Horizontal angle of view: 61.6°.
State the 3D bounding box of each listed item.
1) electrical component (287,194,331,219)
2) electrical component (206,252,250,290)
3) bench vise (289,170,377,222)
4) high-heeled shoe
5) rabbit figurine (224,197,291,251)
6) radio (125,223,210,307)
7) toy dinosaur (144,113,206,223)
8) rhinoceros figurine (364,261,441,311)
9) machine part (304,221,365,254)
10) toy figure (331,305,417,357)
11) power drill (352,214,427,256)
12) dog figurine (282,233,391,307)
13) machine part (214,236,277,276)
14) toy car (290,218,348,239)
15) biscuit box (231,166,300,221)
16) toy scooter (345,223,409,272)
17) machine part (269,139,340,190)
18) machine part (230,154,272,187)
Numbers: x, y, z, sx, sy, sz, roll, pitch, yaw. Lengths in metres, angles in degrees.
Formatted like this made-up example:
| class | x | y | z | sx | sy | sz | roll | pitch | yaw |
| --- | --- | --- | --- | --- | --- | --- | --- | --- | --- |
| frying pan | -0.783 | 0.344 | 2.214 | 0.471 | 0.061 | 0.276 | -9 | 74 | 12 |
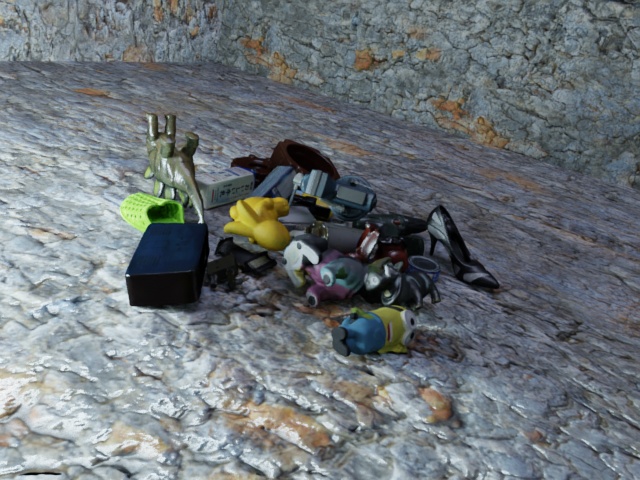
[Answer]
| class | x | y | z | sx | sy | sz | roll | pitch | yaw |
| --- | --- | --- | --- | --- | --- | --- | --- | --- | --- |
| electrical component | -0.035 | -0.080 | 1.474 | 0.119 | 0.074 | 0.048 | 19 | 24 | 7 |
| electrical component | -0.193 | 0.066 | 1.117 | 0.078 | 0.045 | 0.102 | -24 | 30 | -7 |
| bench vise | 0.046 | -0.114 | 1.402 | 0.224 | 0.128 | 0.240 | 6 | -3 | 13 |
| high-heeled shoe | 0.367 | 0.014 | 1.362 | 0.086 | 0.145 | 0.249 | -12 | 32 | -41 |
| rabbit figurine | -0.129 | -0.037 | 1.220 | 0.162 | 0.122 | 0.173 | 22 | 16 | -36 |
| radio | -0.294 | 0.041 | 1.063 | 0.131 | 0.073 | 0.230 | -1 | 27 | -5 |
| toy dinosaur | -0.377 | -0.188 | 1.392 | 0.105 | 0.198 | 0.472 | -5 | 37 | -32 |
| rhinoceros figurine | 0.170 | 0.095 | 1.104 | 0.190 | 0.112 | 0.073 | 5 | -23 | -44 |
| machine part | 0.048 | 0.004 | 1.271 | 0.243 | 0.079 | 0.079 | 9 | 19 | -48 |
| toy figure | 0.100 | 0.163 | 0.993 | 0.180 | 0.082 | 0.089 | -7 | 32 | -32 |
| power drill | 0.211 | -0.016 | 1.437 | 0.232 | 0.085 | 0.207 | 5 | 29 | -12 |
| dog figurine | 0.051 | 0.062 | 1.150 | 0.219 | 0.108 | 0.192 | -6 | 46 | -43 |
| machine part | -0.169 | 0.036 | 1.199 | 0.139 | 0.039 | 0.084 | 25 | 35 | 23 |
| toy car | -0.003 | -0.004 | 1.317 | 0.201 | 0.073 | 0.056 | -11 | 31 | -41 |
| biscuit box | -0.137 | -0.105 | 1.366 | 0.063 | 0.059 | 0.203 | 12 | 50 | 45 |
| toy scooter | 0.136 | 0.025 | 1.246 | 0.184 | 0.135 | 0.075 | 1 | 25 | -26 |
| machine part | -0.047 | -0.215 | 1.675 | 0.201 | 0.087 | 0.201 | 12 | 35 | -32 |
| machine part | -0.200 | -0.219 | 1.720 | 0.179 | 0.056 | 0.179 | 10 | 26 | -5 |
